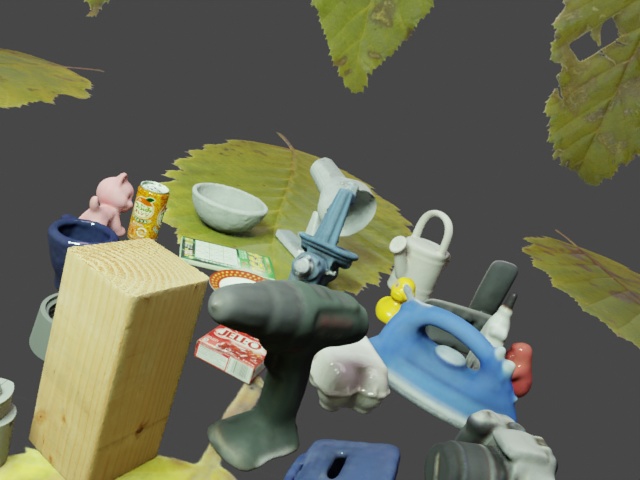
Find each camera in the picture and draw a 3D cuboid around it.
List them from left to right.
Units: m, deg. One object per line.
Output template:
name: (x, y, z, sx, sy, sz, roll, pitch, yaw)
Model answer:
camera: (0.194, 0.260, 0.674, 0.137, 0.101, 0.143, 14, 19, -16)

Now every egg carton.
egg carton: (0.029, 0.175, 0.799, 0.107, 0.069, 0.150, 12, 20, -24)

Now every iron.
iron: (0.198, 0.179, 0.849, 0.257, 0.141, 0.119, 28, 20, 25)

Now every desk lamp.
desk lamp: (0.010, -0.056, 1.221, 0.118, 0.213, 0.202, 7, 22, -34)

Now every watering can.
watering can: (0.220, 0.029, 1.224, 0.100, 0.194, 0.173, 29, 20, 27)

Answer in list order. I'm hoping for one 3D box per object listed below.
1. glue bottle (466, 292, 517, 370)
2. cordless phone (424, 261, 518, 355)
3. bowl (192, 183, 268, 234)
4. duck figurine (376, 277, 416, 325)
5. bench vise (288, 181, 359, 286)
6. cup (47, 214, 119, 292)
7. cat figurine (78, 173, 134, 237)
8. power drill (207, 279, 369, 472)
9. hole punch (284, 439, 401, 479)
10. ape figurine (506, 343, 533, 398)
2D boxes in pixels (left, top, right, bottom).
glue bottle: (0.282, 0.162, 0.936, 0.037, 0.173, 0.078, 21, 18, 5)
cordless phone: (0.274, 0.109, 1.063, 0.148, 0.185, 0.094, 17, 18, -9)
bowl: (-0.201, -0.060, 1.235, 0.167, 0.075, 0.167, 18, 18, -6)
duck figurine: (0.156, 0.111, 1.093, 0.077, 0.086, 0.105, 28, 19, 23)
bench vise: (0.021, 0.008, 1.036, 0.121, 0.220, 0.207, 18, 18, -4)
cup: (-0.346, 0.022, 0.809, 0.092, 0.095, 0.117, 0, 26, -47)
cat figurine: (-0.370, -0.064, 1.000, 0.067, 0.118, 0.128, 20, 18, 3)
power drill: (-0.045, 0.135, 0.611, 0.075, 0.208, 0.230, 32, 22, 34)
hole punch: (0.018, 0.241, 0.559, 0.101, 0.091, 0.109, 23, 18, 11)
ape figurine: (0.327, 0.213, 0.965, 0.076, 0.092, 0.078, 32, 21, 33)
